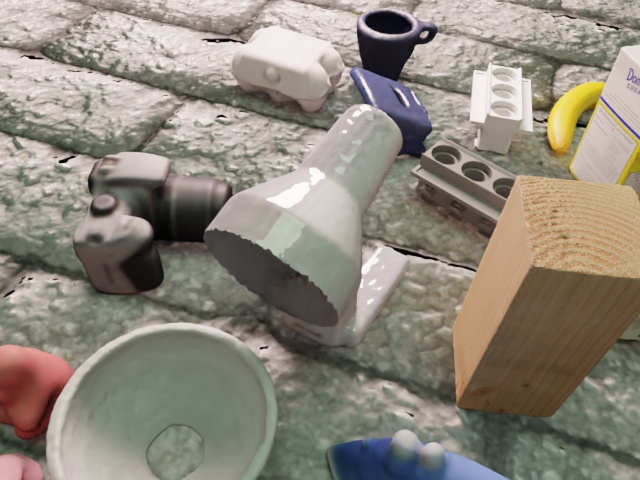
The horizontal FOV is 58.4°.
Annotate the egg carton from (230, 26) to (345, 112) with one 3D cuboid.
[{"bbox_3d":[-0.046,-0.241,0.805,0.150,0.069,0.107,20,50,13],"label":"egg carton"}]

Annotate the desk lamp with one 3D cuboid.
[{"bbox_3d":[0.005,0.002,0.498,0.117,0.213,0.203,26,52,18],"label":"desk lamp"}]

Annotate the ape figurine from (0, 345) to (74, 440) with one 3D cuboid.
[{"bbox_3d":[-0.241,0.114,0.459,0.076,0.092,0.077,-16,52,-18],"label":"ape figurine"}]

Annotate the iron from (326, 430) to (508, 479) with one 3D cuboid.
[{"bbox_3d":[0.112,0.196,0.383,0.257,0.141,0.119,31,53,21],"label":"iron"}]

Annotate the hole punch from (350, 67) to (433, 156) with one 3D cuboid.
[{"bbox_3d":[0.089,-0.169,0.737,0.101,0.091,0.108,-10,50,-13],"label":"hole punch"}]

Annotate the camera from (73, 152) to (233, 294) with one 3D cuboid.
[{"bbox_3d":[-0.163,-0.028,0.586,0.137,0.101,0.143,3,48,-2],"label":"camera"}]

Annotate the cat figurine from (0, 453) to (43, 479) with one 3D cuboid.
[{"bbox_3d":[-0.221,0.188,0.378,0.067,0.118,0.127,-26,55,-25],"label":"cat figurine"}]

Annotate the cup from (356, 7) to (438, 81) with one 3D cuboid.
[{"bbox_3d":[0.106,-0.273,0.829,0.118,0.095,0.091,-6,49,-9],"label":"cup"}]

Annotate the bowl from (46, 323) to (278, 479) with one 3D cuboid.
[{"bbox_3d":[-0.116,0.152,0.447,0.167,0.075,0.167,2,48,-3],"label":"bowl"}]
